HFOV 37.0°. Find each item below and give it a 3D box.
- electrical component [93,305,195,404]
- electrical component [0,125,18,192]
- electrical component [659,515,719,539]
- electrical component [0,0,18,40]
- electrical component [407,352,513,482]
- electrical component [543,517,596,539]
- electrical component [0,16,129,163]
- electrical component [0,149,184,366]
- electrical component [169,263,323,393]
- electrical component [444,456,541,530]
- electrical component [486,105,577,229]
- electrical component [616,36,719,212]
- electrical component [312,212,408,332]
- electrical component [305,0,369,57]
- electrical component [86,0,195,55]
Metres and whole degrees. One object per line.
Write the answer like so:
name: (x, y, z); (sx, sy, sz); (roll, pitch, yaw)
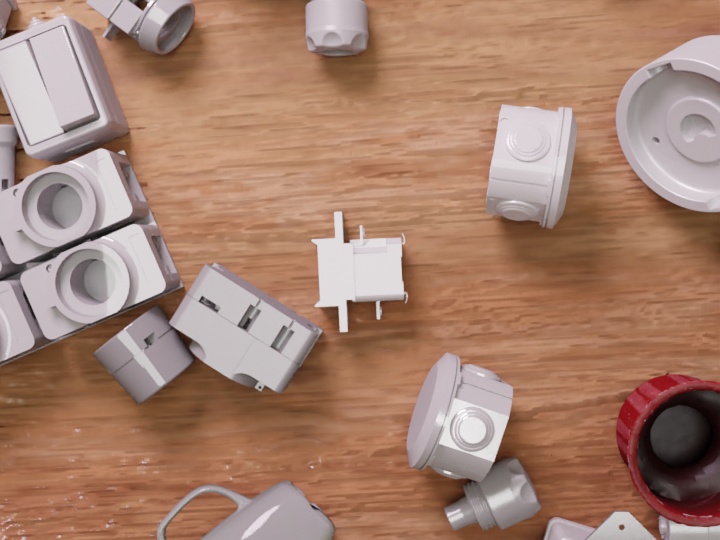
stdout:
electrical component: (-0.147, 0.059, 0.741); (0.055, 0.055, 0.047); (-38, 93, 3)
electrical component: (-0.259, -0.078, 0.750); (0.040, 0.040, 0.046); (1, 97, 3)
electrical component: (0.238, 0.174, 0.733); (0.065, 0.044, 0.044); (-1, 92, 8)
electrical component: (-0.290, -0.184, 0.718); (0.100, 0.099, 0.048); (15, 80, 2)
electrical component: (0.065, 0.100, 0.720); (0.051, 0.080, 0.080); (19, 93, -3)
electrical component: (0.168, 0.238, 0.730); (0.109, 0.056, 0.108); (17, 93, 2)
electrical component: (-0.209, -0.129, 0.734); (0.062, 0.061, 0.096); (-21, 91, 3)
electrical component: (-0.232, 0.001, 0.740); (0.186, 0.060, 0.105); (-23, 91, 3)
electrical component: (-0.079, 0.042, 0.739); (0.089, 0.050, 0.055); (32, 93, 1)
electrical component: (0.089, 0.158, 0.738); (0.062, 0.043, 0.043); (-26, 90, 5)
electrical component: (0.113, -0.070, 0.712); (0.051, 0.080, 0.080); (9, 92, 8)
electrical component: (0.229, -0.099, 0.695); (0.060, 0.108, 0.108); (-38, 90, -33)
electrical component: (0.000, 0.000, 0.739); (0.064, 0.042, 0.081); (-3, 92, -1)
electrical component: (-0.016, -0.179, 0.733); (0.043, 0.043, 0.062); (-1, 90, 3)
electrical component: (-0.148, -0.180, 0.738); (0.055, 0.048, 0.066); (37, 93, 9)
